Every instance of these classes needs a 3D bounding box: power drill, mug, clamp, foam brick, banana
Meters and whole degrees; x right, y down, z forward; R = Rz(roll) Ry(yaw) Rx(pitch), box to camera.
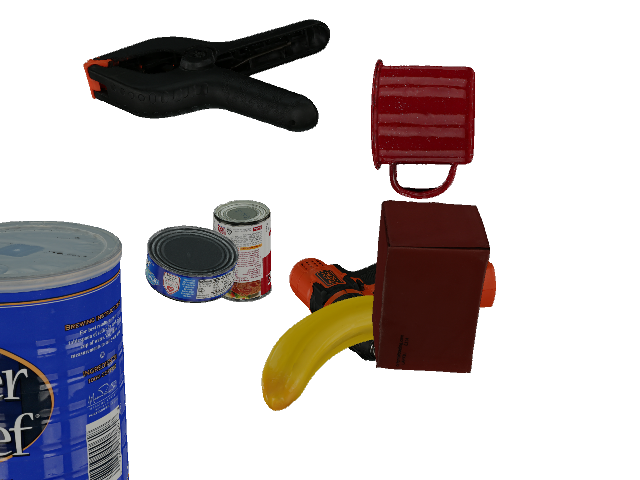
[{"bbox_3d":[0.081,0.054,1.088,0.187,0.057,0.185,-11,27,-22],"label":"power drill"},{"bbox_3d":[0.087,-0.093,0.894,0.081,0.117,0.093,2,-7,9],"label":"mug"},{"bbox_3d":[-0.073,-0.119,0.737,0.171,0.039,0.120,7,35,11],"label":"clamp"},{"bbox_3d":[0.056,0.024,0.565,0.053,0.078,0.051,3,31,-2],"label":"foam brick"},{"bbox_3d":[0.013,0.078,0.827,0.070,0.037,0.197,20,28,40],"label":"banana"}]

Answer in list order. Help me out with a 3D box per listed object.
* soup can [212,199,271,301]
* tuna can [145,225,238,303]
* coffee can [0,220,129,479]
[{"bbox_3d":[-0.092,0.011,1.251,0.068,0.102,0.068,1,26,0],"label":"soup can"},{"bbox_3d":[-0.121,0.022,1.004,0.086,0.034,0.086,8,31,-5],"label":"tuna can"},{"bbox_3d":[-0.151,0.070,0.548,0.103,0.140,0.103,1,16,0],"label":"coffee can"}]
